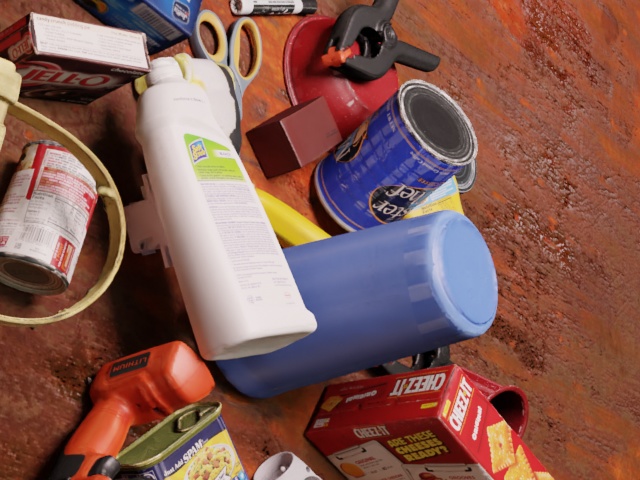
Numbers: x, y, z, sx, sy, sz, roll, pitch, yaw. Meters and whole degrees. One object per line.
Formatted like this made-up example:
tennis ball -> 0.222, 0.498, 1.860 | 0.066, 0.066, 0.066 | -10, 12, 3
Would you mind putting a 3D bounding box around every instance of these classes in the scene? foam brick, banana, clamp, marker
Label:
foam brick -> -0.025, -0.103, 1.067 | 0.078, 0.051, 0.053 | -37, 107, -46
banana -> -0.010, 0.002, 1.043 | 0.197, 0.070, 0.037 | 36, 82, -20
clamp -> 0.061, -0.224, 1.119 | 0.171, 0.039, 0.120 | -23, 94, -48
marker -> -0.045, -0.244, 1.110 | 0.120, 0.020, 0.020 | -14, 89, -48
clamp -> 0.127, 0.111, 1.176 | 0.209, 0.036, 0.164 | 9, 82, -44

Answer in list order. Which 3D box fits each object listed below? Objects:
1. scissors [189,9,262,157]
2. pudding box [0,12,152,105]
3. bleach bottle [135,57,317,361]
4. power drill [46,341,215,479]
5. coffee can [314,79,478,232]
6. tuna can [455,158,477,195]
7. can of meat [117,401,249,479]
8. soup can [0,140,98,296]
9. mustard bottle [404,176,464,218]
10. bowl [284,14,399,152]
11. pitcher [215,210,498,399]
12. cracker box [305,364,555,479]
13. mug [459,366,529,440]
scissors -> -0.098, -0.137, 1.024 | 0.096, 0.016, 0.201 | 30, 58, -37
pudding box -> -0.206, -0.142, 0.850 | 0.113, 0.090, 0.039 | -3, 80, -48
bleach bottle -> -0.088, -0.031, 0.867 | 0.102, 0.068, 0.251 | 1, 66, -55
power drill -> -0.148, 0.155, 0.773 | 0.057, 0.185, 0.187 | 58, 35, -20
coffee can -> 0.075, -0.080, 1.083 | 0.102, 0.141, 0.103 | 24, 45, -27
tuna can -> 0.149, -0.093, 1.268 | 0.086, 0.034, 0.086 | 16, 67, -44
can of meat -> -0.111, 0.195, 0.883 | 0.101, 0.058, 0.084 | -34, 106, -46
soup can -> -0.212, -0.017, 0.824 | 0.068, 0.069, 0.102 | 34, 57, -37
mustard bottle -> 0.115, -0.042, 1.195 | 0.096, 0.058, 0.191 | -22, 95, -32
bowl -> 0.035, -0.174, 1.151 | 0.161, 0.055, 0.162 | 16, 68, -44
pitcher -> 0.034, 0.057, 0.941 | 0.145, 0.243, 0.149 | 63, 36, -14
cracker box -> 0.116, 0.219, 1.043 | 0.213, 0.164, 0.072 | 50, 45, -26
mug -> 0.151, 0.185, 1.125 | 0.117, 0.082, 0.093 | -8, 110, -39
